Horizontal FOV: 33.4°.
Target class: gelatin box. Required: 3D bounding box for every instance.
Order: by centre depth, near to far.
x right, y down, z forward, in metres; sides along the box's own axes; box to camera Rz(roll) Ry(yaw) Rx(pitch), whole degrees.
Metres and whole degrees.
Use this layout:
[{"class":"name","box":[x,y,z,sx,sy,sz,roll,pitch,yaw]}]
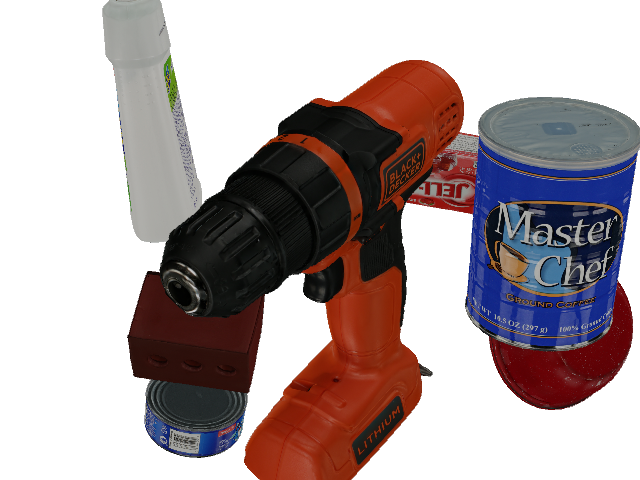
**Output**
[{"class":"gelatin box","box":[0.095,-0.061,0.909,0.089,0.030,0.073,11,-37,4]}]

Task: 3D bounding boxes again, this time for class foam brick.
[{"class":"foam brick","box":[-0.078,0.059,0.682,0.078,0.051,0.053,7,-38,2]}]

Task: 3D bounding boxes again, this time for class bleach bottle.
[{"class":"bleach bottle","box":[-0.153,-0.125,0.953,0.068,0.251,0.102,-6,37,-3]}]

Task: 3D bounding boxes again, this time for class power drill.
[{"class":"power drill","box":[0.001,0.030,0.481,0.057,0.188,0.184,25,43,27]}]

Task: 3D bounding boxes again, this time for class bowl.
[{"class":"bowl","box":[0.238,0.082,0.996,0.161,0.162,0.055,0,1,-27]}]

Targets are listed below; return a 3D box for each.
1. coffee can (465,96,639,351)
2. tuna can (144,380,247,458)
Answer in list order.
[{"class":"coffee can","box":[0.152,-0.012,0.714,0.103,0.140,0.103,0,29,0]},{"class":"tuna can","box":[-0.106,0.144,0.906,0.086,0.034,0.086,7,31,-5]}]
